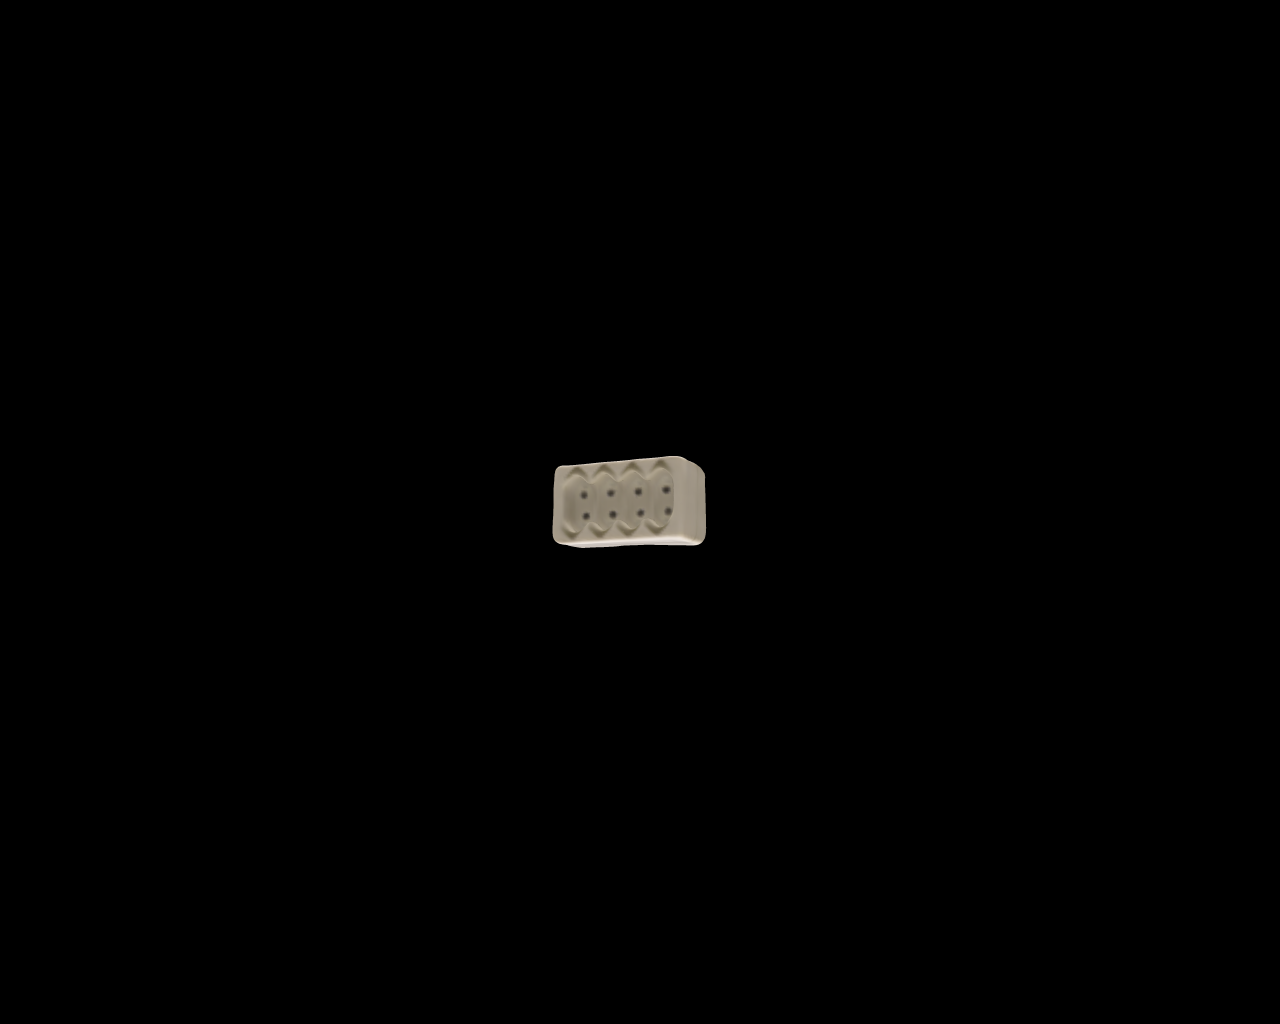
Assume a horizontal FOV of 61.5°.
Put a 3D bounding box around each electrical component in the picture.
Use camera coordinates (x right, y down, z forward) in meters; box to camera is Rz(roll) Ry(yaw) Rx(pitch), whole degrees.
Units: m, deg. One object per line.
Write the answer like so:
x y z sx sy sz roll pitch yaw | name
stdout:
0.001 -0.003 0.650 0.083 0.047 0.076 -3 -7 22 | electrical component
